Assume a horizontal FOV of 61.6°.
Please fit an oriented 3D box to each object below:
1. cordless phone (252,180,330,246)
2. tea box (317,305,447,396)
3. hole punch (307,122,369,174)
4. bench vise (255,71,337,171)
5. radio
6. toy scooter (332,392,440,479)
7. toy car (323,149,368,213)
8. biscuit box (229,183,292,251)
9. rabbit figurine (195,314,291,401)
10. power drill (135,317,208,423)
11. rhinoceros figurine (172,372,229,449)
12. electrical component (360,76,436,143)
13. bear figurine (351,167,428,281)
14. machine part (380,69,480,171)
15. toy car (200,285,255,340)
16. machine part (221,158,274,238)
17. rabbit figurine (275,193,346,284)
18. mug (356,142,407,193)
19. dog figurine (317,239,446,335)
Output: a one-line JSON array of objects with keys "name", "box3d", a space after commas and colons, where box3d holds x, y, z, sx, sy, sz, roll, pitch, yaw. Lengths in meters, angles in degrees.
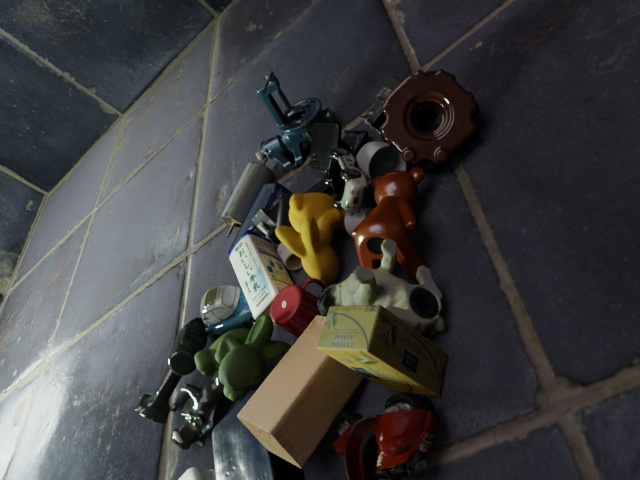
[{"name": "cordless phone", "box3d": [-0.053, -0.077, 1.206, 0.184, 0.088, 0.146, -42, 4, -20]}, {"name": "tea box", "box3d": [0.091, 0.155, 0.750, 0.098, 0.169, 0.068, -11, 53, 47]}, {"name": "hole punch", "box3d": [0.040, -0.202, 1.205, 0.142, 0.092, 0.115, 19, 106, 52]}, {"name": "bench vise", "box3d": [-0.086, -0.292, 1.297, 0.224, 0.240, 0.129, -18, 43, 19]}, {"name": "radio", "box3d": [-0.104, 0.375, 0.877, 0.131, 0.073, 0.230, -44, 34, 15]}, {"name": "toy scooter", "box3d": [0.084, 0.289, 0.724, 0.184, 0.075, 0.135, -31, 38, 38]}, {"name": "toy car", "box3d": [0.049, -0.119, 1.051, 0.202, 0.056, 0.073, -106, 28, -61]}, {"name": "biscuit box", "box3d": [-0.139, -0.040, 1.281, 0.063, 0.059, 0.202, 6, 66, 53]}, {"name": "rabbit figurine", "box3d": [-0.128, 0.216, 0.945, 0.159, 0.121, 0.170, -36, 5, -9]}, {"name": "power drill", "box3d": [-0.312, 0.281, 1.174, 0.207, 0.086, 0.232, -55, 10, -2]}, {"name": "rhinoceros figurine", "box3d": [-0.220, 0.325, 1.062, 0.190, 0.073, 0.112, -50, 45, 2]}, {"name": "electrical component", "box3d": [0.163, -0.255, 1.065, 0.134, 0.114, 0.058, -48, 39, 7]}, {"name": "bear figurine", "box3d": [0.129, -0.032, 0.936, 0.120, 0.131, 0.196, -10, 31, 28]}, {"name": "machine part", "box3d": [0.196, -0.217, 0.966, 0.180, 0.056, 0.179, -1, 87, 17]}, {"name": "toy car", "box3d": [-0.203, 0.148, 1.160, 0.162, 0.102, 0.109, -26, 44, 37]}, {"name": "machine part", "box3d": [-0.186, -0.112, 1.383, 0.079, 0.079, 0.243, 0, 61, 50]}, {"name": "rabbit figurine", "box3d": [-0.002, -0.003, 1.035, 0.122, 0.162, 0.173, -17, 66, 25]}, {"name": "mug", "box3d": [0.110, -0.146, 1.076, 0.109, 0.081, 0.107, -60, 23, 11]}, {"name": "dog figurine", "box3d": [0.093, 0.113, 0.865, 0.121, 0.172, 0.190, -28, -16, -34]}]
